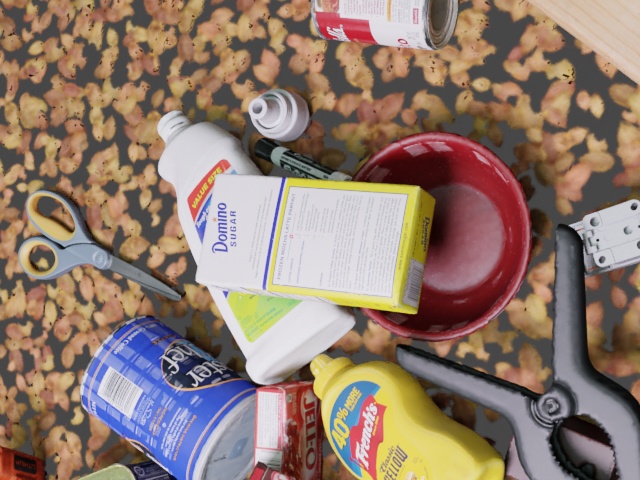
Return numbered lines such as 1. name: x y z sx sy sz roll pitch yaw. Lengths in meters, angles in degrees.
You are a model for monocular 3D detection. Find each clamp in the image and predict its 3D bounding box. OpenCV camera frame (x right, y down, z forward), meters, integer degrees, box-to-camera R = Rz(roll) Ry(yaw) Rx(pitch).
1. clamp: 0.170 0.105 0.748 0.165 0.036 0.210 -47 70 19

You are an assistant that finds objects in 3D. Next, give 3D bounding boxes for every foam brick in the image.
1. foam brick: 0.182 0.160 0.790 0.078 0.051 0.053 20 97 26

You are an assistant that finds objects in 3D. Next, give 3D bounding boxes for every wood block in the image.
1. wood block: 0.200 -0.192 0.772 0.206 0.090 0.090 43 107 21

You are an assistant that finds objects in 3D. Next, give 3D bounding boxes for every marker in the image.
1. marker: -0.016 -0.062 0.898 0.121 0.020 0.020 28 101 44

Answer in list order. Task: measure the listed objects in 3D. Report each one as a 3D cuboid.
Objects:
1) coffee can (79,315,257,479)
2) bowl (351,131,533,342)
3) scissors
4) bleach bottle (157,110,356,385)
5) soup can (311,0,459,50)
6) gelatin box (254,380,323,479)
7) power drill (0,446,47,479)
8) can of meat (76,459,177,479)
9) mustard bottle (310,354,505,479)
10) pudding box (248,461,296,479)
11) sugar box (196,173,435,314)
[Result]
1. coffee can: -0.121 0.142 0.917 0.140 0.102 0.103 30 102 25
2. bowl: 0.095 -0.002 0.838 0.162 0.055 0.162 -1 88 27
3. scissors: -0.221 0.029 1.021 0.202 0.016 0.096 41 107 22
4. bleach bottle: -0.075 -0.006 0.918 0.102 0.068 0.251 -38 69 9
5. soup can: 0.053 -0.191 0.860 0.102 0.068 0.068 12 94 26
6. gelatin box: -0.024 0.162 0.884 0.030 0.073 0.089 1 88 26
7. power drill: -0.270 0.282 0.956 0.057 0.184 0.188 -26 67 1
8. can of meat: -0.176 0.232 0.953 0.102 0.083 0.057 -25 77 24
9. mustard bottle: 0.055 0.151 0.837 0.192 0.058 0.096 41 124 39
10. pudding box: -0.062 0.237 0.825 0.039 0.090 0.114 29 138 2
11. sugar box: -0.005 0.001 0.826 0.176 0.048 0.093 6 80 29
